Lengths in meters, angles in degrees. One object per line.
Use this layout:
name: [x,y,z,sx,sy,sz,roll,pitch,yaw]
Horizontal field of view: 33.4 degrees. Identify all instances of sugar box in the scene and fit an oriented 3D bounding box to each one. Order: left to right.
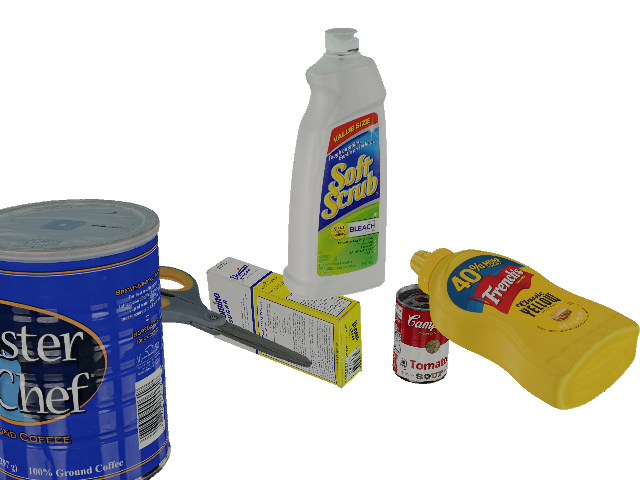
sugar box: [-0.039,0.086,1.149,0.176,0.093,0.048,20,38,32]

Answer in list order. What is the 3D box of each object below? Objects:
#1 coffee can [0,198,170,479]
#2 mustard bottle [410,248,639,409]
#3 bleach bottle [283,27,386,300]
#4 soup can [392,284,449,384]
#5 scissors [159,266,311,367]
coffee can: [-0.137,0.057,0.591,0.103,0.140,0.103,-1,16,0]
mustard bottle: [0.143,0.055,0.832,0.096,0.058,0.192,-27,40,-31]
bleach bottle: [0.013,-0.073,1.014,0.102,0.251,0.068,-10,24,-21]
soup can: [0.122,0.112,1.283,0.068,0.102,0.068,1,23,-1]
scissors: [-0.090,0.060,0.902,0.202,0.016,0.096,13,26,13]
